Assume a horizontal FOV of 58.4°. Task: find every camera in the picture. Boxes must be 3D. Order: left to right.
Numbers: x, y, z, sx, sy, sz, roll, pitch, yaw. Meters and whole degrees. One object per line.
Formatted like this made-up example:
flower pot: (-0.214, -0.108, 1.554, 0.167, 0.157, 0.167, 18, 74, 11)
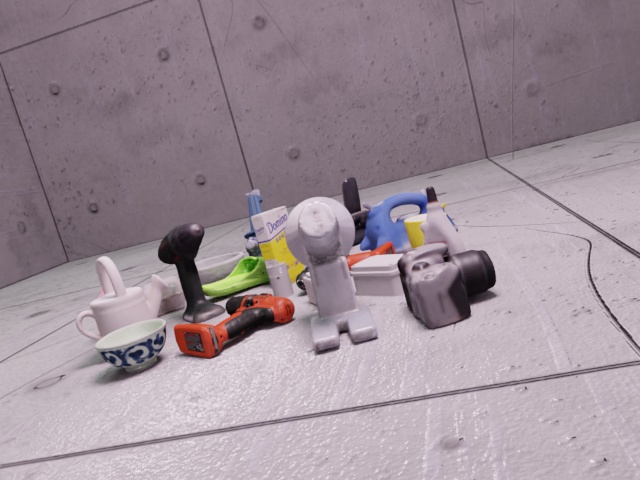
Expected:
camera: (0.195, 0.054, 0.866, 0.137, 0.101, 0.143, -15, 9, -2)

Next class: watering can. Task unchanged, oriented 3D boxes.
watering can: (-0.381, 0.122, 1.105, 0.100, 0.194, 0.173, -9, 11, 35)

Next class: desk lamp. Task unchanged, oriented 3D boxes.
desk lamp: (0.014, 0.037, 0.906, 0.118, 0.213, 0.203, -15, 9, -1)

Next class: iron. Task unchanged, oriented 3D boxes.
iron: (0.213, -0.052, 1.362, 0.259, 0.141, 0.118, -19, 10, -25)

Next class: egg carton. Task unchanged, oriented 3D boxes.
egg carton: (-0.387, 0.139, 1.420, 0.107, 0.069, 0.150, -18, 9, -18)

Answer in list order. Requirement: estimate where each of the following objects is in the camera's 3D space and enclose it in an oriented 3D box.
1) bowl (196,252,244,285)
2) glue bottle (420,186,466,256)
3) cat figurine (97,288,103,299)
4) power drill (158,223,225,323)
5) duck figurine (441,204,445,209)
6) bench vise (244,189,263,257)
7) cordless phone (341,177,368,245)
bowl: (-0.274, 0.090, 1.516, 0.167, 0.075, 0.167, -15, 9, 3)
glue bottle: (0.209, -0.009, 0.999, 0.078, 0.173, 0.037, -10, 11, 31)
cat figurine: (-0.448, 0.152, 1.283, 0.067, 0.118, 0.128, -8, 11, 38)
power drill: (-0.276, 0.066, 1.228, 0.076, 0.208, 0.228, -21, 11, -33)
duck figurine: (0.292, -0.068, 1.510, 0.104, 0.086, 0.078, -7, 12, 43)
bench vise: (-0.158, -0.031, 1.604, 0.121, 0.220, 0.207, -16, 9, -4)
cordless phone: (0.070, -0.078, 1.622, 0.148, 0.185, 0.093, -23, 12, -42)
